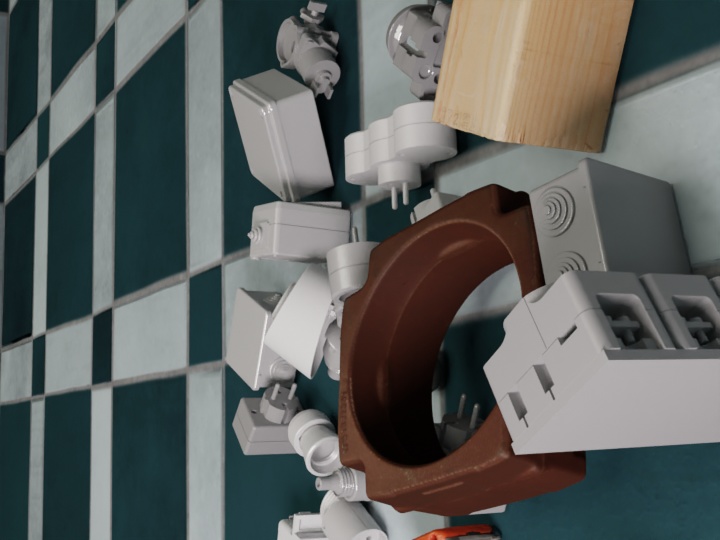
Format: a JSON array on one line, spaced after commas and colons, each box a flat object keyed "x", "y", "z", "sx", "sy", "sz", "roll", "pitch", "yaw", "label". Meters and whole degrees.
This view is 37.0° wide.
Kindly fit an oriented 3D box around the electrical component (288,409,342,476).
[{"x": -0.041, "y": 0.166, "z": 1.042, "sx": 0.055, "sy": 0.045, "sz": 0.045, "roll": 45, "pitch": 126, "yaw": 55, "label": "electrical component"}]

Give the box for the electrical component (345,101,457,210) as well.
[{"x": 0.034, "y": -0.089, "z": 0.921, "sx": 0.138, "sy": 0.052, "sz": 0.073, "roll": -18, "pitch": 71, "yaw": 60, "label": "electrical component"}]

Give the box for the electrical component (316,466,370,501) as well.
[{"x": -0.010, "y": 0.190, "z": 0.964, "sx": 0.035, "sy": 0.061, "sz": 0.035, "roll": -11, "pitch": 78, "yaw": 61, "label": "electrical component"}]

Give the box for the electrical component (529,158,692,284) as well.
[{"x": 0.152, "y": -0.012, "z": 0.648, "sx": 0.048, "sy": 0.100, "sz": 0.099, "roll": -26, "pitch": 64, "yaw": 44, "label": "electrical component"}]

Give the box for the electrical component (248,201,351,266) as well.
[{"x": -0.064, "y": -0.039, "z": 1.051, "sx": 0.062, "sy": 0.096, "sz": 0.061, "roll": -4, "pitch": 81, "yaw": 61, "label": "electrical component"}]

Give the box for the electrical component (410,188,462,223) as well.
[{"x": 0.063, "y": -0.032, "z": 0.868, "sx": 0.083, "sy": 0.047, "sz": 0.075, "roll": 122, "pitch": 147, "yaw": -41, "label": "electrical component"}]

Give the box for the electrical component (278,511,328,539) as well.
[{"x": -0.053, "y": 0.274, "z": 1.058, "sx": 0.064, "sy": 0.042, "sz": 0.081, "roll": -163, "pitch": 79, "yaw": -65, "label": "electrical component"}]

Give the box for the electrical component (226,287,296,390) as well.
[{"x": -0.101, "y": 0.073, "z": 1.159, "sx": 0.100, "sy": 0.048, "sz": 0.099, "roll": 33, "pitch": 116, "yaw": 58, "label": "electrical component"}]

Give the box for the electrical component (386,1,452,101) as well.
[{"x": 0.057, "y": -0.185, "z": 0.885, "sx": 0.057, "sy": 0.058, "sz": 0.078, "roll": 50, "pitch": 130, "yaw": 48, "label": "electrical component"}]

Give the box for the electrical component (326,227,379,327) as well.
[{"x": 0.000, "y": 0.000, "z": 0.930, "sx": 0.138, "sy": 0.052, "sz": 0.073, "roll": 83, "pitch": 180, "yaw": -72, "label": "electrical component"}]

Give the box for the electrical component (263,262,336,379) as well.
[{"x": -0.047, "y": 0.045, "z": 1.020, "sx": 0.099, "sy": 0.064, "sz": 0.099, "roll": -59, "pitch": -1, "yaw": -1, "label": "electrical component"}]

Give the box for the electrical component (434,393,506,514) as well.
[{"x": 0.078, "y": 0.133, "z": 0.822, "sx": 0.083, "sy": 0.047, "sz": 0.075, "roll": 34, "pitch": 116, "yaw": 58, "label": "electrical component"}]

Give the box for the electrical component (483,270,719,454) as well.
[{"x": 0.154, "y": 0.047, "z": 0.580, "sx": 0.089, "sy": 0.150, "sz": 0.061, "roll": -57, "pitch": 41, "yaw": 43, "label": "electrical component"}]

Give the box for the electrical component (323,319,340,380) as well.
[{"x": -0.014, "y": 0.078, "z": 1.004, "sx": 0.062, "sy": 0.048, "sz": 0.048, "roll": 112, "pitch": 147, "yaw": -44, "label": "electrical component"}]

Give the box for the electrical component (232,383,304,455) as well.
[{"x": -0.086, "y": 0.146, "z": 1.104, "sx": 0.047, "sy": 0.066, "sz": 0.076, "roll": 58, "pitch": 136, "yaw": 47, "label": "electrical component"}]

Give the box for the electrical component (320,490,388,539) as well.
[{"x": -0.011, "y": 0.232, "z": 0.981, "sx": 0.081, "sy": 0.043, "sz": 0.043, "roll": 40, "pitch": 122, "yaw": 56, "label": "electrical component"}]

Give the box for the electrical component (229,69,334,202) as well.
[{"x": -0.080, "y": -0.138, "z": 1.097, "sx": 0.109, "sy": 0.056, "sz": 0.108, "roll": 40, "pitch": 148, "yaw": 56, "label": "electrical component"}]
